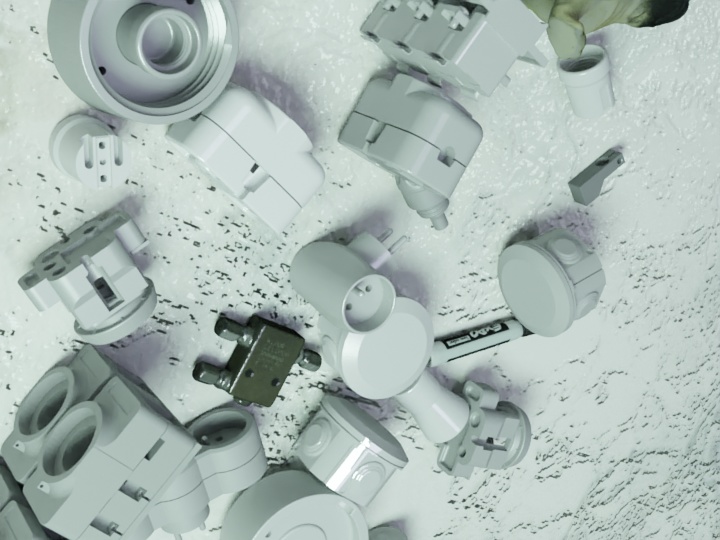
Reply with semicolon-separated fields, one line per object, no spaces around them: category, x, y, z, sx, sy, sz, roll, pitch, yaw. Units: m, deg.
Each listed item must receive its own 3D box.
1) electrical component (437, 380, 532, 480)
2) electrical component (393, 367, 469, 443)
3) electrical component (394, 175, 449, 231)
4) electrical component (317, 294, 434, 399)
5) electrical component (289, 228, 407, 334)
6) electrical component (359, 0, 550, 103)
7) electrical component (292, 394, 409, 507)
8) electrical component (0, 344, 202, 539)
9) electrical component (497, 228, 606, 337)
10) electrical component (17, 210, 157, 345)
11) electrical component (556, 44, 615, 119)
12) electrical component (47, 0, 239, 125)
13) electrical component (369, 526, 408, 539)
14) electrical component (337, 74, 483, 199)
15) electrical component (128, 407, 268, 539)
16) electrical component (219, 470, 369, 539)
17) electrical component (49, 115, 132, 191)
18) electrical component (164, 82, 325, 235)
electrical component;0.104;0.135;0.895;0.057;0.058;0.078;14;100;-33
electrical component;0.052;0.102;0.859;0.044;0.044;0.065;-48;121;-8
electrical component;0.050;-0.055;0.799;0.035;0.035;0.061;-39;127;-14
electrical component;0.011;0.051;0.805;0.080;0.051;0.080;-12;114;-29
electrical component;0.000;0.000;0.762;0.079;0.077;0.044;-43;126;-12
electrical component;0.056;-0.159;0.708;0.079;0.121;0.063;36;90;-37
electrical component;-0.007;0.135;0.809;0.080;0.080;0.051;36;92;-37
electrical component;-0.199;0.147;0.673;0.186;0.105;0.060;-51;127;-6
electrical component;0.153;0.009;0.863;0.051;0.080;0.080;-26;121;-28
electrical component;-0.163;0.009;0.673;0.078;0.058;0.057;-37;121;-15
electrical component;0.179;-0.147;0.844;0.040;0.040;0.046;-39;130;-15
electrical component;-0.124;-0.138;0.639;0.108;0.060;0.108;-12;114;-29
electrical component;0.023;0.251;0.898;0.040;0.040;0.078;-21;118;-25
electrical component;0.036;-0.095;0.736;0.054;0.095;0.059;28;92;-37
electrical component;-0.128;0.160;0.757;0.138;0.052;0.073;-25;120;-23
electrical component;-0.055;0.204;0.816;0.108;0.060;0.108;-12;115;-29
electrical component;-0.162;-0.070;0.649;0.040;0.046;0.040;-12;114;-29
electrical component;-0.071;-0.076;0.701;0.059;0.054;0.095;-50;126;-6
